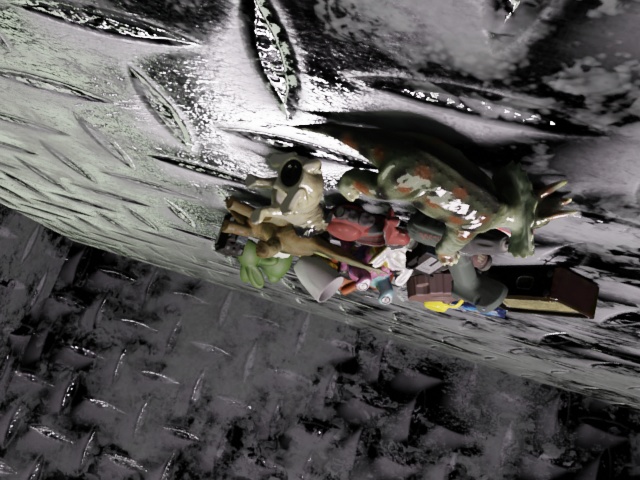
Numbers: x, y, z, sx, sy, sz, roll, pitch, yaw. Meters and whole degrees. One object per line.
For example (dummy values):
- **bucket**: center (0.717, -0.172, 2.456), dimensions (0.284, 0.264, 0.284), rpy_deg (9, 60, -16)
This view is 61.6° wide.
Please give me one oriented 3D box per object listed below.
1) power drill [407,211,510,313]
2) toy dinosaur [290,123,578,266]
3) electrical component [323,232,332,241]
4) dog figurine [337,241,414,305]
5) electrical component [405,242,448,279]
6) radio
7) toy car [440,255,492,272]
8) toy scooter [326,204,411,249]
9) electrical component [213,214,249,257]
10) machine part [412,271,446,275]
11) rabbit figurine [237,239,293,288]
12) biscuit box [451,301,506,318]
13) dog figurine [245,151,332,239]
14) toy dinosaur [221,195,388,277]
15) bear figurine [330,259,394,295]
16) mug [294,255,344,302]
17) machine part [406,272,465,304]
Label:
- **power drill**: center (0.264, 0.038, 0.954), dimensions (0.232, 0.086, 0.207), rpy_deg (27, 161, 52)
- **toy dinosaur**: center (0.158, -0.081, 0.736), dimensions (0.405, 0.131, 0.192), rpy_deg (26, 152, -13)
- **electrical component**: center (-0.003, -0.004, 1.334), dimensions (0.063, 0.021, 0.094), rpy_deg (-6, -150, -3)
- **dog figurine**: center (0.118, 0.036, 1.266), dimensions (0.108, 0.191, 0.219), rpy_deg (26, -163, -26)
- **electrical component**: center (0.235, 0.026, 1.083), dimensions (0.075, 0.048, 0.119), rpy_deg (24, 142, -23)
- **radio**: center (0.462, 0.111, 1.164), dimensions (0.131, 0.073, 0.230), rpy_deg (25, 164, -27)
- **toy car**: center (0.280, 0.041, 1.172), dimensions (0.089, 0.053, 0.202), rpy_deg (22, 165, -26)
- **toy scooter**: center (0.098, -0.032, 1.069), dimensions (0.184, 0.075, 0.135), rpy_deg (15, 166, 0)
- **electrical component**: center (-0.231, -0.015, 1.457), dimensions (0.058, 0.115, 0.134), rpy_deg (23, 167, -27)
- **machine part**: center (0.255, 0.079, 1.376), dimensions (0.084, 0.039, 0.139), rpy_deg (21, 165, -34)
- **rabbit figurine**: center (-0.180, 0.053, 1.557), dimensions (0.170, 0.159, 0.121), rpy_deg (19, 178, -43)
- **biscuit box**: center (0.399, 0.156, 1.440), dimensions (0.203, 0.063, 0.059), rpy_deg (5, 161, 40)
- **dog figurine**: center (-0.018, -0.078, 0.990), dimensions (0.172, 0.121, 0.190), rpy_deg (-15, 160, 38)
- **toy dinosaur**: center (-0.064, -0.013, 1.201), dimensions (0.198, 0.105, 0.472), rpy_deg (7, -164, -47)
- **bear figurine**: center (0.100, 0.083, 1.422), dimensions (0.132, 0.120, 0.196), rpy_deg (31, 160, -31)
- **mug**: center (-0.002, 0.080, 1.274), dimensions (0.107, 0.080, 0.109), rpy_deg (44, -151, 19)
- **machine part**: center (0.292, 0.116, 1.289), dimensions (0.179, 0.056, 0.179), rpy_deg (0, 166, 0)
